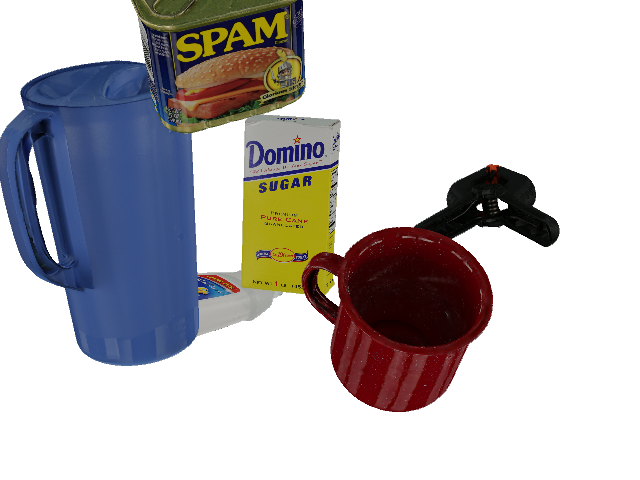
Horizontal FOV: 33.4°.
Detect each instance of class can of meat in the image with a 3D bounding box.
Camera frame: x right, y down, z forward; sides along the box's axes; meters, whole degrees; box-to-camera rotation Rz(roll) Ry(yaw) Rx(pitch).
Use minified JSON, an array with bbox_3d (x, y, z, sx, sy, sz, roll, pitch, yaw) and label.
[{"bbox_3d":[-0.059,-0.120,0.651,0.102,0.084,0.057,-16,49,-14],"label":"can of meat"}]

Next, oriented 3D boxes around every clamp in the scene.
[{"bbox_3d":[0.157,-0.029,0.931,0.120,0.039,0.171,6,26,20],"label":"clamp"}]

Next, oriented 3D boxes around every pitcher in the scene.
[{"bbox_3d":[-0.172,-0.018,0.885,0.149,0.243,0.145,-6,24,-6],"label":"pitcher"}]

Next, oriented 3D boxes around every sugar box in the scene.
[{"bbox_3d":[-0.031,-0.036,1.084,0.093,0.176,0.048,5,16,13],"label":"sugar box"}]

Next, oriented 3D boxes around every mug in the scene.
[{"bbox_3d":[0.040,0.047,0.659,0.117,0.093,0.081,25,-38,11],"label":"mug"}]

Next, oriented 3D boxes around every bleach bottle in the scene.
[{"bbox_3d":[-0.160,0.076,1.301,0.250,0.068,0.103,-13,31,-35],"label":"bleach bottle"}]
